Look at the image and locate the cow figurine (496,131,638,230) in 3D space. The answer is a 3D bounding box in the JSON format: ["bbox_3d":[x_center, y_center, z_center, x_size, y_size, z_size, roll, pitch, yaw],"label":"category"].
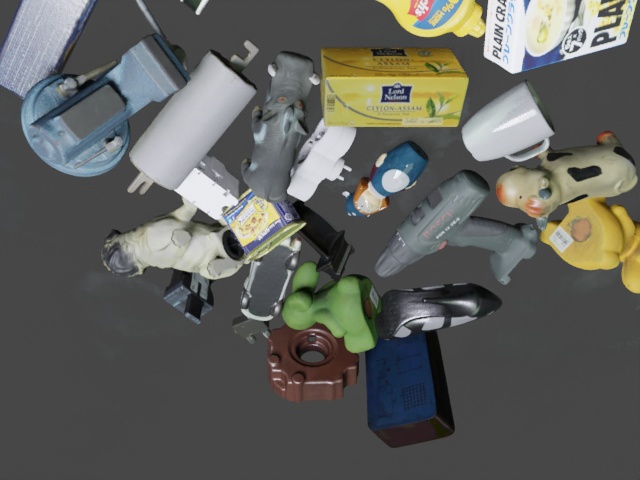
[{"bbox_3d":[0.349,-0.083,0.766,0.195,0.127,0.085,-10,128,1],"label":"cow figurine"}]

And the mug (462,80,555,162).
[{"bbox_3d":[0.258,-0.150,0.739,0.107,0.081,0.109,-25,134,31],"label":"mug"}]

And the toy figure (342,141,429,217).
[{"bbox_3d":[0.091,-0.082,0.795,0.064,0.058,0.154,50,121,6],"label":"toy figure"}]

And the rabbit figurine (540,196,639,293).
[{"bbox_3d":[0.471,-0.002,0.847,0.173,0.163,0.121,6,120,-33],"label":"rabbit figurine"}]

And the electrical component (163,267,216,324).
[{"bbox_3d":[-0.213,0.094,0.883,0.048,0.119,0.074,-33,128,22],"label":"electrical component"}]

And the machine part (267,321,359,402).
[{"bbox_3d":[-0.013,0.207,0.965,0.179,0.179,0.056,-1,128,-4],"label":"machine part"}]

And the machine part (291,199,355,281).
[{"bbox_3d":[-0.002,-0.003,0.851,0.138,0.084,0.039,46,146,-22],"label":"machine part"}]

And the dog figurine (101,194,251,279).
[{"bbox_3d":[-0.226,0.021,0.846,0.191,0.121,0.172,-23,127,33],"label":"dog figurine"}]

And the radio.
[{"bbox_3d":[0.154,0.249,0.972,0.131,0.230,0.073,-25,124,21],"label":"radio"}]

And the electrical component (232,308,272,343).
[{"bbox_3d":[-0.132,0.158,1.007,0.063,0.021,0.093,-22,129,15],"label":"electrical component"}]

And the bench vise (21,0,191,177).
[{"bbox_3d":[-0.268,-0.159,0.648,0.241,0.223,0.128,-11,134,47],"label":"bench vise"}]

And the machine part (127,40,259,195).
[{"bbox_3d":[-0.159,-0.149,0.676,0.079,0.079,0.243,36,102,-30],"label":"machine part"}]

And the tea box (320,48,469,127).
[{"bbox_3d":[0.086,-0.192,0.671,0.170,0.098,0.068,-3,132,-4],"label":"tea box"}]

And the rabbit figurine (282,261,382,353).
[{"bbox_3d":[0.003,0.119,0.925,0.170,0.121,0.158,-10,140,24],"label":"rabbit figurine"}]

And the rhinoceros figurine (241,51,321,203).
[{"bbox_3d":[-0.054,-0.144,0.690,0.073,0.112,0.190,13,110,-9],"label":"rhinoceros figurine"}]

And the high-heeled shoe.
[{"bbox_3d":[0.197,0.127,0.950,0.145,0.086,0.248,4,161,-20],"label":"high-heeled shoe"}]

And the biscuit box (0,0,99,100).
[{"bbox_3d":[-0.304,-0.253,0.613,0.062,0.059,0.202,30,123,-25],"label":"biscuit box"}]

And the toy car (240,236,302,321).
[{"bbox_3d":[-0.086,0.061,0.906,0.073,0.056,0.201,15,127,-8],"label":"toy car"}]

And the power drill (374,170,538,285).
[{"bbox_3d":[0.226,0.002,0.871,0.207,0.086,0.232,22,126,-13],"label":"power drill"}]
